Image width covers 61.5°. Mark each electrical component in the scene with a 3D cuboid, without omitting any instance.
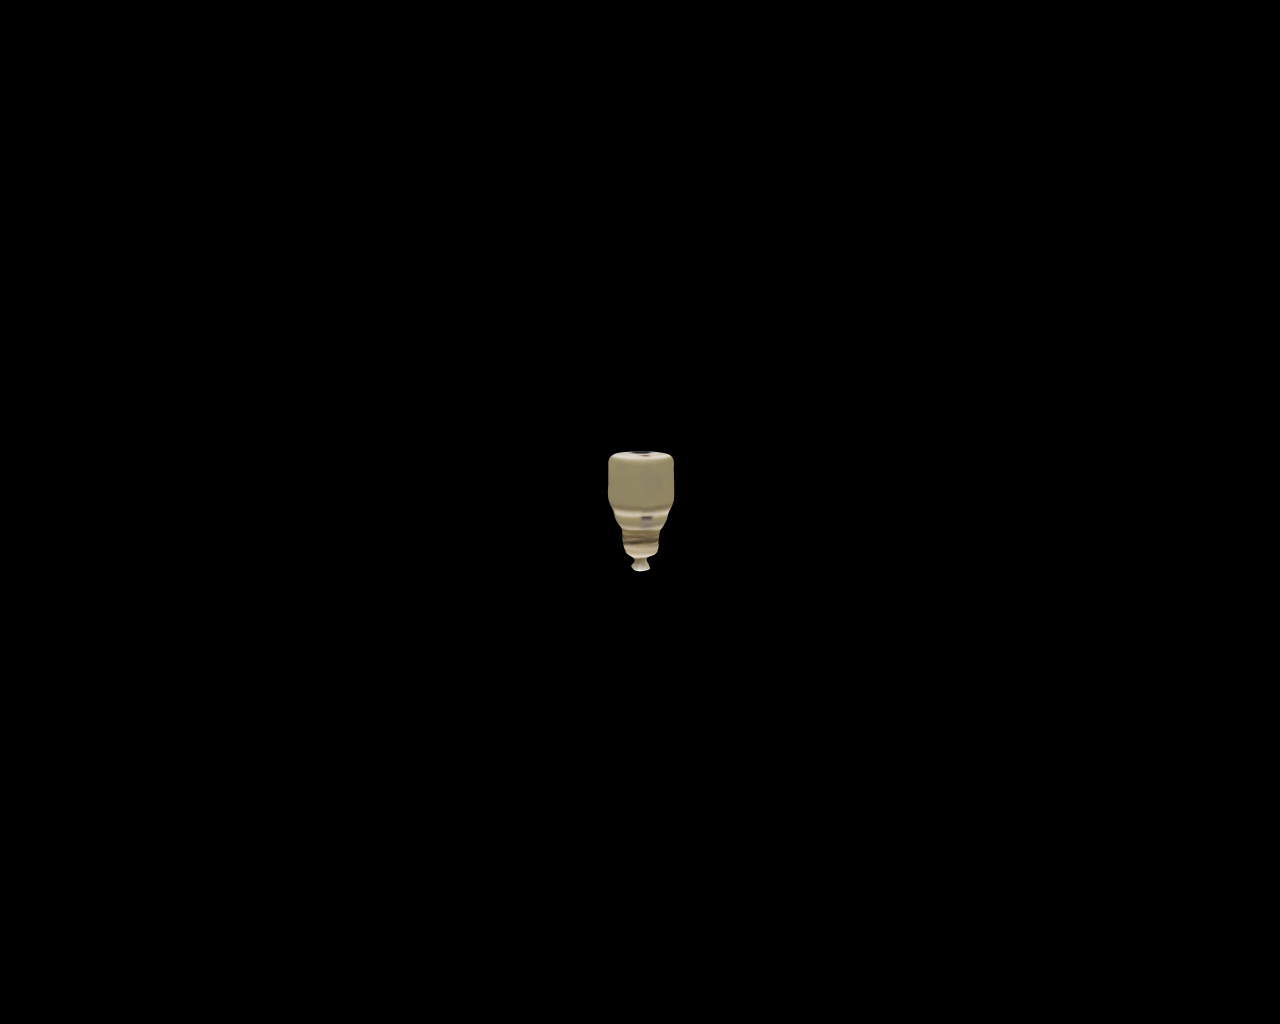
[{"bbox_3d":[0.001,-0.003,0.650,0.040,0.078,0.040,0,10,0],"label":"electrical component"}]
